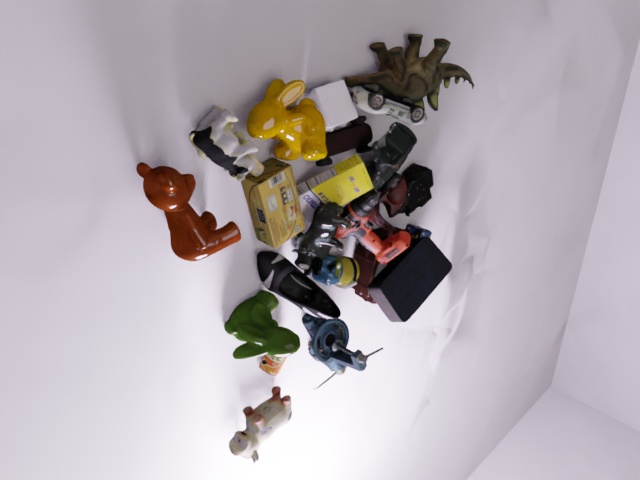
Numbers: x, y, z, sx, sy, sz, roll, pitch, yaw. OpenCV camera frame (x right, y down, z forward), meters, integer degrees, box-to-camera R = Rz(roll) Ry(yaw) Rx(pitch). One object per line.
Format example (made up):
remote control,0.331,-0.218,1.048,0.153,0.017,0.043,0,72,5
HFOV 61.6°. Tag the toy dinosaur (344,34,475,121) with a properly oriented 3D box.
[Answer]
toy dinosaur,0.246,-0.407,1.344,0.471,0.105,0.198,-19,131,-30

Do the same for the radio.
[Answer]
radio,0.244,0.103,1.457,0.229,0.073,0.131,-45,103,-24

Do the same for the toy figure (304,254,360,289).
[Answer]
toy figure,0.037,0.076,1.387,0.180,0.082,0.089,22,95,-48

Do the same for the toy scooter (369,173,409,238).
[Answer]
toy scooter,0.178,-0.085,1.435,0.184,0.075,0.135,-43,108,-18

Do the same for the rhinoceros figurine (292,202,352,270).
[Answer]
rhinoceros figurine,-0.003,-0.004,1.256,0.112,0.073,0.190,-1,136,-31

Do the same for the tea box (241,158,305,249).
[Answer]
tea box,-0.100,-0.079,1.162,0.098,0.068,0.169,-35,133,-31

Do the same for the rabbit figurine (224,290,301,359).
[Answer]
rabbit figurine,-0.124,0.202,1.205,0.159,0.170,0.121,-11,118,-45

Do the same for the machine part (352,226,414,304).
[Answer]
machine part,0.180,0.068,1.534,0.201,0.087,0.200,-14,120,-45

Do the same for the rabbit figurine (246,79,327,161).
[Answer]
rabbit figurine,-0.069,-0.238,1.072,0.173,0.122,0.162,-2,106,-45

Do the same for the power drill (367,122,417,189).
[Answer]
power drill,0.174,-0.212,1.331,0.232,0.086,0.207,-46,179,-11

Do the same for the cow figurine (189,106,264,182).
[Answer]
cow figurine,-0.175,-0.167,1.033,0.098,0.068,0.167,-46,134,-13

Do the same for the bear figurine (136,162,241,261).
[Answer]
bear figurine,-0.243,-0.063,0.981,0.132,0.120,0.195,-36,128,-34

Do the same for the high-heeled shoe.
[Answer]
high-heeled shoe,-0.048,0.113,1.261,0.086,0.145,0.248,-57,142,-10

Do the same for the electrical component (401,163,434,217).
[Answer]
electrical component,0.272,-0.150,1.539,0.134,0.058,0.114,-41,138,-24

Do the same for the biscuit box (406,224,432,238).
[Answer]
biscuit box,0.272,0.057,1.646,0.059,0.063,0.202,7,104,-48

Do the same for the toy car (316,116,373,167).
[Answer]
toy car,0.046,-0.231,1.252,0.202,0.053,0.089,-25,112,-36

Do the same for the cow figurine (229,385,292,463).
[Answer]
cow figurine,-0.155,0.487,1.398,0.195,0.086,0.127,-31,124,-34

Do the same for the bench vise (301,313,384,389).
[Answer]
bench vise,0.046,0.292,1.402,0.129,0.241,0.223,-29,114,-30

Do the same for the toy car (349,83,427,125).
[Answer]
toy car,0.158,-0.307,1.229,0.201,0.074,0.056,9,118,-30
